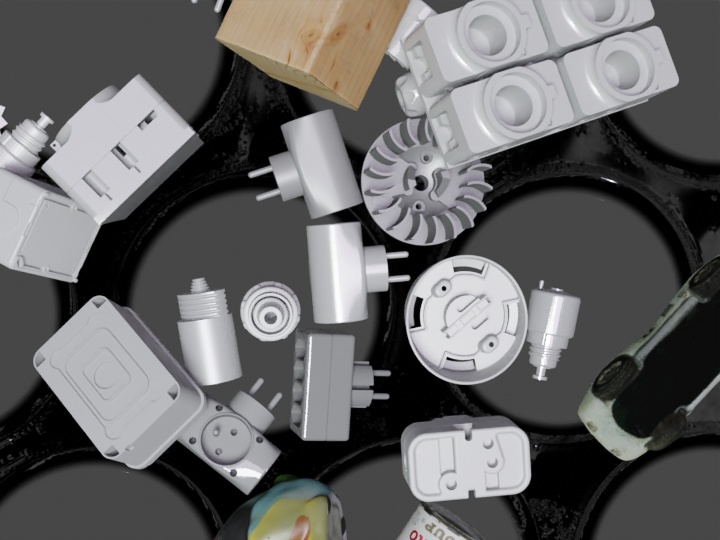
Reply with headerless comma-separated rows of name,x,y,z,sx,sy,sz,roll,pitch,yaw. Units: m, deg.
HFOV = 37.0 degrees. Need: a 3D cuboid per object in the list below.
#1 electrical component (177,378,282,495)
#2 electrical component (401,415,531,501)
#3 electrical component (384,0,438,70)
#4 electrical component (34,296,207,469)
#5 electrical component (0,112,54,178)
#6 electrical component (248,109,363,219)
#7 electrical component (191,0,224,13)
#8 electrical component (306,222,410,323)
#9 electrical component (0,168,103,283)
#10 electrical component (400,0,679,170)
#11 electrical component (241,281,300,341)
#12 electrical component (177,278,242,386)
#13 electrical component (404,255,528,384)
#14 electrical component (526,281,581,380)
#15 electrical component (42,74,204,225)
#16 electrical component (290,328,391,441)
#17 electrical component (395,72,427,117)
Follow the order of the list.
electrical component,-0.094,0.122,0.848,0.077,0.044,0.079,37,74,4
electrical component,0.082,0.148,0.859,0.095,0.059,0.053,-4,94,-5
electrical component,0.039,-0.186,0.847,0.040,0.040,0.046,39,95,-6
electrical component,-0.179,0.085,0.812,0.078,0.057,0.113,-44,67,-1
electrical component,-0.265,-0.088,0.824,0.040,0.040,0.078,42,89,-6
electrical component,-0.047,-0.077,0.842,0.079,0.044,0.077,-19,95,-4
electrical component,-0.105,-0.239,0.827,0.077,0.044,0.079,21,91,-6
electrical component,0.000,0.000,0.851,0.079,0.043,0.077,-5,94,-5
electrical component,-0.243,-0.033,0.810,0.061,0.096,0.061,25,91,21
electrical component,0.140,-0.159,0.820,0.186,0.060,0.105,-20,90,-18
electrical component,-0.070,0.034,0.838,0.048,0.062,0.048,0,93,-5
electrical component,-0.120,0.046,0.843,0.043,0.043,0.081,-9,94,-4
electrical component,0.082,0.037,0.850,0.099,0.064,0.099,0,93,-5
electrical component,0.153,0.050,0.869,0.040,0.040,0.078,11,92,-6
electrical component,-0.169,-0.087,0.777,0.089,0.150,0.061,-44,97,-1
electrical component,-0.012,0.090,0.855,0.076,0.047,0.083,3,92,-16
electrical component,0.061,-0.146,0.853,0.061,0.035,0.035,-20,95,-6
